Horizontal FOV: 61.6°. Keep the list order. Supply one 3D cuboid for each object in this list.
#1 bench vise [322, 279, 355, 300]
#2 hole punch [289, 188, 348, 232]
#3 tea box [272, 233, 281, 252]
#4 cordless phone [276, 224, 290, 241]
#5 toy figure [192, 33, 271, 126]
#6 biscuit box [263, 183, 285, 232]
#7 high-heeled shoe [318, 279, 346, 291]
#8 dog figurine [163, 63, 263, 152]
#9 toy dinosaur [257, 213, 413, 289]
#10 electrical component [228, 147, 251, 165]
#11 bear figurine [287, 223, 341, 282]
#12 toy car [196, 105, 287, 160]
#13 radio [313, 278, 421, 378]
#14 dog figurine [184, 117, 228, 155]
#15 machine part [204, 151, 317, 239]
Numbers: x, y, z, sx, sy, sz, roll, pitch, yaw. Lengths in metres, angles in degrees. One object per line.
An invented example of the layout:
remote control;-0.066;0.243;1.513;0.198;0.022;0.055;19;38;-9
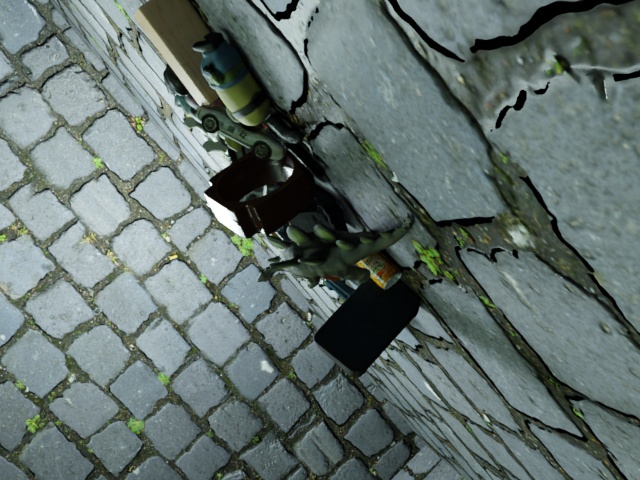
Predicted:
bench vise;0.094;0.163;1.472;0.241;0.129;0.223;37;164;28
hole punch;0.002;-0.058;1.190;0.116;0.092;0.142;5;142;29
tea box;-0.116;-0.040;1.647;0.068;0.098;0.169;33;160;53
cordless phone;-0.043;-0.020;1.512;0.147;0.088;0.184;44;-173;23
toy figure;-0.159;-0.289;0.988;0.089;0.082;0.180;40;164;47
biscuit box;-0.111;-0.095;1.333;0.202;0.059;0.063;103;163;-57
high-heeled shoe;-0.012;0.048;1.621;0.145;0.086;0.249;-16;-108;-57
dog figurine;-0.226;-0.295;1.180;0.219;0.108;0.191;41;165;15
toy dinosaur;0.017;0.026;1.044;0.472;0.105;0.198;-20;158;41
electrical component;-0.181;-0.198;1.270;0.047;0.075;0.119;99;152;-63
bear figurine;-0.006;-0.005;1.345;0.120;0.132;0.196;-53;42;38
toy car;-0.161;-0.224;1.106;0.202;0.056;0.073;28;-158;-4
radio;0.107;0.178;1.174;0.131;0.229;0.073;40;168;19
dog figurine;-0.245;-0.279;1.379;0.172;0.121;0.190;53;-177;-3
machine part;-0.124;-0.103;1.135;0.201;0.201;0.087;30;149;44
